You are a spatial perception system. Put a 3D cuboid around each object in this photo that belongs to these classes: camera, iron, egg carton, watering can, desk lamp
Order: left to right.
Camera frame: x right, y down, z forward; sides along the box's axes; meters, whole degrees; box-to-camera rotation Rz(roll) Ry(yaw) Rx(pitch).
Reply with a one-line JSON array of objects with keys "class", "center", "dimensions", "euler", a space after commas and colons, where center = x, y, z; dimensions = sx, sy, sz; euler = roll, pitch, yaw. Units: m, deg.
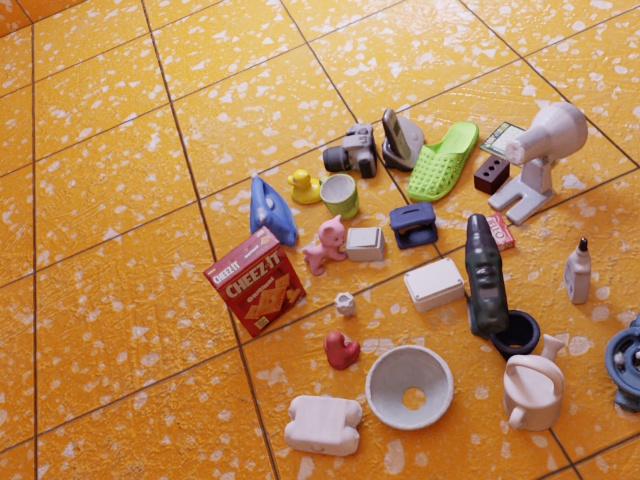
[{"class": "iron", "center": [-0.142, -0.088, 1.439], "dimensions": [0.118, 0.142, 0.258], "euler": [-20, 51, 2]}, {"class": "egg carton", "center": [0.007, 0.357, 1.103], "dimensions": [0.150, 0.069, 0.107], "euler": [-1, 54, 17]}, {"class": "camera", "center": [0.077, -0.237, 1.509], "dimensions": [0.136, 0.101, 0.143], "euler": [-7, 52, 12]}, {"class": "watering can", "center": [0.371, 0.244, 0.993], "dimensions": [0.100, 0.194, 0.173], "euler": [2, 55, 19]}, {"class": "desk lamp", "center": [0.476, -0.173, 1.261], "dimensions": [0.203, 0.214, 0.117], "euler": [-38, 52, -12]}]

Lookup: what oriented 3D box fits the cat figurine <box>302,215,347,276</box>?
[{"class": "cat figurine", "center": [0.012, 0.005, 1.336], "dimensions": [0.128, 0.118, 0.067], "euler": [-34, 51, -9]}]

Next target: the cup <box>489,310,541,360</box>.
[{"class": "cup", "center": [0.359, 0.191, 1.101], "dimensions": [0.117, 0.095, 0.092], "euler": [15, 60, 27]}]

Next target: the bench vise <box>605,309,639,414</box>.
[{"class": "bench vise", "center": [0.551, 0.167, 0.977], "dimensions": [0.121, 0.220, 0.207], "euler": [0, 54, 18]}]

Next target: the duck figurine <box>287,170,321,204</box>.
[{"class": "duck figurine", "center": [-0.036, -0.145, 1.484], "dimensions": [0.104, 0.086, 0.077], "euler": [4, 56, 20]}]

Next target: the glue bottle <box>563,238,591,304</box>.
[{"class": "glue bottle", "center": [0.503, 0.051, 1.110], "dimensions": [0.037, 0.173, 0.078], "euler": [-8, 52, 12]}]

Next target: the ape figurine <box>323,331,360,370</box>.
[{"class": "ape figurine", "center": [0.038, 0.220, 1.182], "dimensions": [0.077, 0.092, 0.076], "euler": [21, 63, 30]}]

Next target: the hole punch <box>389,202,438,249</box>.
[{"class": "hole punch", "center": [0.213, -0.046, 1.328], "dimensions": [0.108, 0.091, 0.101], "euler": [-13, 51, 8]}]

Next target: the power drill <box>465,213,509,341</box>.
[{"class": "power drill", "center": [0.320, 0.092, 1.114], "dimensions": [0.075, 0.209, 0.229], "euler": [-9, 52, 12]}]

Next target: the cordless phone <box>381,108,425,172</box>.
[{"class": "cordless phone", "center": [0.202, -0.277, 1.445], "dimensions": [0.094, 0.185, 0.147], "euler": [4, 56, 20]}]

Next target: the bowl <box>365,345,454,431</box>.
[{"class": "bowl", "center": [0.174, 0.292, 1.096], "dimensions": [0.167, 0.075, 0.167], "euler": [-9, 52, 11]}]
